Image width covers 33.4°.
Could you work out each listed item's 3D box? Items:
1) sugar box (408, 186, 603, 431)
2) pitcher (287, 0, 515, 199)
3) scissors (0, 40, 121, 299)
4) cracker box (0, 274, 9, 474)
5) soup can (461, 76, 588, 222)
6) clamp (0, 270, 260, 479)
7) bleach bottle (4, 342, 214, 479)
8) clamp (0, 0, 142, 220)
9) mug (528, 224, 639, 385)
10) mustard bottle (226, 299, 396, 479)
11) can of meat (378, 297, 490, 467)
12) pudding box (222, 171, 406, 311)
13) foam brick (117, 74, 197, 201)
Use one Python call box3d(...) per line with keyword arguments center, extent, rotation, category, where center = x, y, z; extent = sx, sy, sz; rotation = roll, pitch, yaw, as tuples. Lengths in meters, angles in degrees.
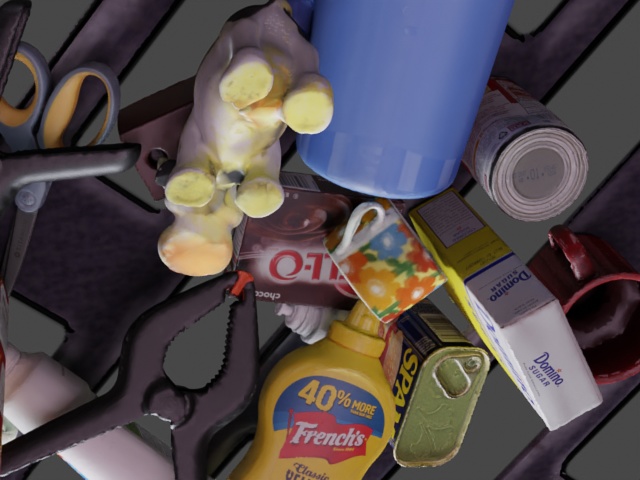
box3d(center=(0.120, 0.041, 0.723), extent=(0.048, 0.176, 0.093), rotation=(-29, 119, 2), category="sugar box")
box3d(center=(0.047, -0.155, 0.648), extent=(0.144, 0.149, 0.243), rotation=(-9, 124, -35), category="pitcher")
box3d(center=(-0.203, -0.046, 0.702), extent=(0.096, 0.016, 0.202), rotation=(37, 116, -7), category="scissors")
box3d(center=(-0.305, 0.094, 0.648), extent=(0.213, 0.164, 0.072), rotation=(-4, 144, -7), category="cracker box")
box3d(center=(0.129, -0.063, 0.716), extent=(0.068, 0.102, 0.068), rotation=(-5, 117, -10), category="soup can")
box3d(center=(-0.095, 0.118, 0.710), extent=(0.164, 0.036, 0.210), rotation=(38, 83, -8), category="clamp")
box3d(center=(-0.149, 0.158, 0.780), extent=(0.250, 0.103, 0.068), rotation=(44, 77, -20), category="bleach bottle")
box3d(center=(-0.197, -0.048, 0.651), extent=(0.171, 0.039, 0.120), rotation=(-44, 94, 10), category="clamp")
box3d(center=(0.196, 0.038, 0.791), extent=(0.093, 0.081, 0.117), rotation=(-30, 118, 4), category="mug")
box3d(center=(0.000, 0.133, 0.747), extent=(0.096, 0.058, 0.191), rotation=(22, 91, -11), category="mustard bottle")
box3d(center=(0.071, 0.102, 0.791), extent=(0.057, 0.084, 0.102), rotation=(3, 115, -26), category="can of meat")
box3d(center=(-0.005, 0.001, 0.755), extent=(0.113, 0.039, 0.090), rotation=(8, 114, -16), category="pudding box")
box3d(center=(-0.087, -0.070, 0.696), extent=(0.078, 0.051, 0.053), rotation=(-25, 118, 1), category="foam brick")
